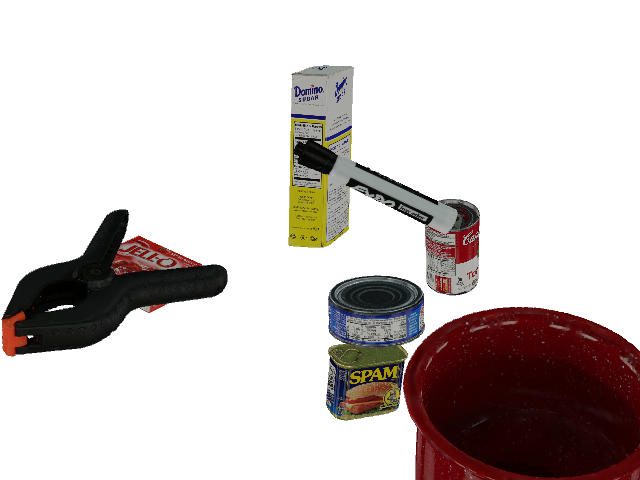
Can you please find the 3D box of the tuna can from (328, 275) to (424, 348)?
[{"bbox_3d":[0.049,0.061,0.940,0.086,0.034,0.086,-2,20,1],"label":"tuna can"}]

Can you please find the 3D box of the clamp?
[{"bbox_3d":[-0.167,0.029,0.783,0.171,0.039,0.120,-21,38,-40],"label":"clamp"}]

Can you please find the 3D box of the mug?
[{"bbox_3d":[0.089,0.086,0.398,0.117,0.081,0.093,4,36,9],"label":"mug"}]

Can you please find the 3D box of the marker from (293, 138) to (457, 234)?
[{"bbox_3d":[0.037,-0.038,0.732,0.121,0.020,0.020,25,-4,-9],"label":"marker"}]

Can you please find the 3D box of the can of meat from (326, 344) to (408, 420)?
[{"bbox_3d":[0.059,0.183,1.397,0.102,0.084,0.057,-5,25,-22],"label":"can of meat"}]

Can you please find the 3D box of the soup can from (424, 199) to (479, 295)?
[{"bbox_3d":[0.163,0.009,1.326,0.068,0.102,0.068,-4,35,2],"label":"soup can"}]

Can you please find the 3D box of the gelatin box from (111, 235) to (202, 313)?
[{"bbox_3d":[-0.173,0.031,1.046,0.089,0.030,0.073,23,31,30],"label":"gelatin box"}]

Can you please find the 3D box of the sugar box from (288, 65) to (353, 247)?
[{"bbox_3d":[0.000,-0.087,1.093,0.048,0.176,0.093,4,14,17],"label":"sugar box"}]
